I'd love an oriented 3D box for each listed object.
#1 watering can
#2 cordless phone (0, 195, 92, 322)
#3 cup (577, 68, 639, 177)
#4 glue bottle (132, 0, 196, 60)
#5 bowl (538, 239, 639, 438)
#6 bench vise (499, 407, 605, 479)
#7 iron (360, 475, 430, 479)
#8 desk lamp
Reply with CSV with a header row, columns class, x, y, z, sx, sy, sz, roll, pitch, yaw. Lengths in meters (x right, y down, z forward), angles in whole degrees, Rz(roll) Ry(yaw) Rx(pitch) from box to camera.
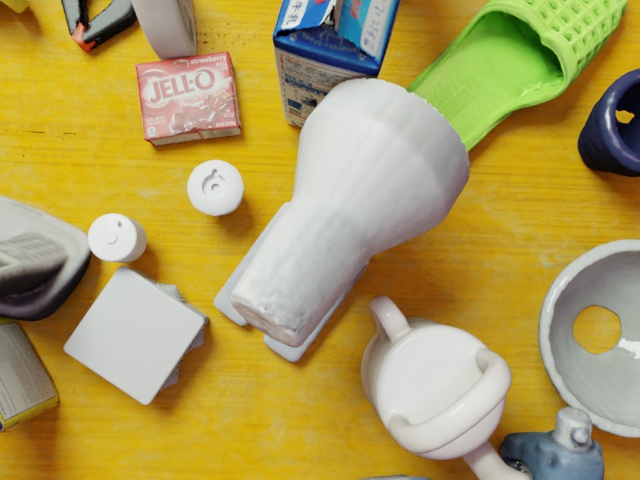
class,x,y,z,sx,sy,sz,roll,pitch,yaw
watering can,0.096,0.120,0.443,0.173,0.194,0.101,34,86,1
cordless phone,-0.278,0.007,0.443,0.147,0.185,0.094,20,86,0
cup,0.287,-0.102,0.515,0.118,0.095,0.092,-27,87,-3
glue bottle,-0.136,-0.211,0.470,0.037,0.173,0.078,-5,86,-2
bowl,0.266,0.084,0.512,0.167,0.074,0.167,0,86,-2
bench vise,0.192,0.244,0.425,0.121,0.219,0.207,-18,87,-3
iron,0.015,0.276,0.456,0.258,0.141,0.119,-6,86,-2
desk lamp,0.004,0.002,0.439,0.118,0.213,0.203,35,86,1
